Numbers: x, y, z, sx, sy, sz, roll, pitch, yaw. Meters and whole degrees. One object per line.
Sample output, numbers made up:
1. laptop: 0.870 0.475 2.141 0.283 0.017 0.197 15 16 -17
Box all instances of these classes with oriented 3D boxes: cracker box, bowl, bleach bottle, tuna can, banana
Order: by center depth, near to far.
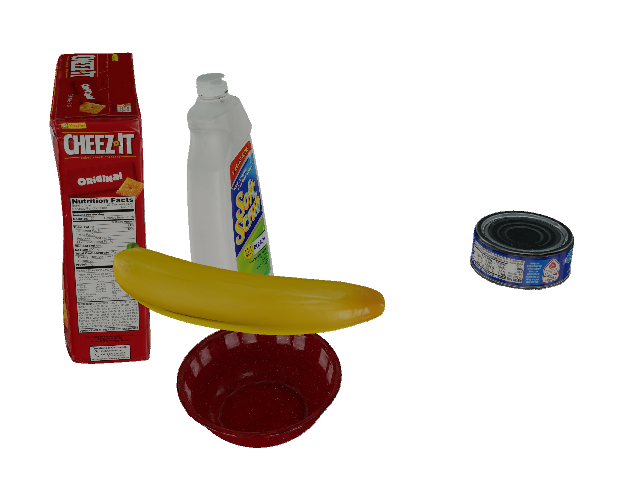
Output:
1. banana: -0.060 0.029 0.677 0.198 0.037 0.069 13 33 24
2. cracker box: -0.182 -0.030 0.885 0.072 0.214 0.164 -3 27 -11
3. tuna can: 0.172 0.007 0.912 0.086 0.034 0.086 1 27 -1
4. bowl: -0.058 0.151 1.052 0.162 0.055 0.162 -2 37 2
5. bleach bottle: -0.103 -0.047 1.115 0.068 0.251 0.102 7 27 26
